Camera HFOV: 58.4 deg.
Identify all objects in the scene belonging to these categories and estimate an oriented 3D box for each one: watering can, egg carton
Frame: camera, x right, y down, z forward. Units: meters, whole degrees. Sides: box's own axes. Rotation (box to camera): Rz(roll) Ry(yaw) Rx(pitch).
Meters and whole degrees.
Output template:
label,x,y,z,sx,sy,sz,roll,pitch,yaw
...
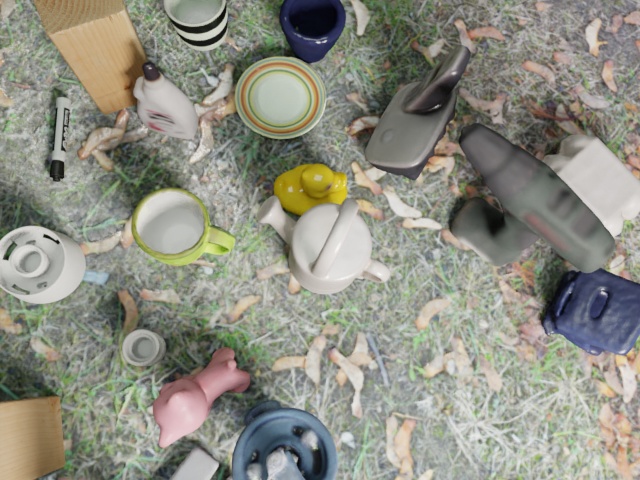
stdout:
label,x,y,z,sx,sy,sz,roll,pitch,yaw
watering can,0.006,0.005,0.708,0.173,0.194,0.101,6,77,-3
egg carton,0.387,-0.077,0.823,0.107,0.069,0.150,-41,84,-12

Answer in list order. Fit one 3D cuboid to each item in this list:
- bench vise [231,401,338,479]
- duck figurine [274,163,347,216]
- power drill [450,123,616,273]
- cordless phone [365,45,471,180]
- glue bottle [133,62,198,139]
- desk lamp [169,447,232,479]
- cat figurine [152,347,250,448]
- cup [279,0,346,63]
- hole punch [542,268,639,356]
label,x,y,z,sx,sy,sz,roll,pitch,yaw
bench vise,-0.012,0.274,0.633,0.207,0.219,0.121,42,78,5
duck figurine,-0.011,-0.076,0.780,0.104,0.086,0.077,0,77,-5
power drill,0.245,-0.037,0.731,0.229,0.208,0.076,36,77,4
cordless phone,0.134,-0.170,0.762,0.094,0.185,0.148,25,77,1
glue bottle,-0.206,-0.183,0.741,0.078,0.173,0.037,10,77,-2
desk lamp,-0.175,0.342,0.607,0.118,0.213,0.203,36,77,4
cat figurine,-0.149,0.187,0.693,0.128,0.117,0.067,-39,83,-12
cup,-0.018,-0.311,0.826,0.092,0.095,0.118,-21,80,-9
hole punch,0.373,0.095,0.773,0.101,0.091,0.109,31,77,2
